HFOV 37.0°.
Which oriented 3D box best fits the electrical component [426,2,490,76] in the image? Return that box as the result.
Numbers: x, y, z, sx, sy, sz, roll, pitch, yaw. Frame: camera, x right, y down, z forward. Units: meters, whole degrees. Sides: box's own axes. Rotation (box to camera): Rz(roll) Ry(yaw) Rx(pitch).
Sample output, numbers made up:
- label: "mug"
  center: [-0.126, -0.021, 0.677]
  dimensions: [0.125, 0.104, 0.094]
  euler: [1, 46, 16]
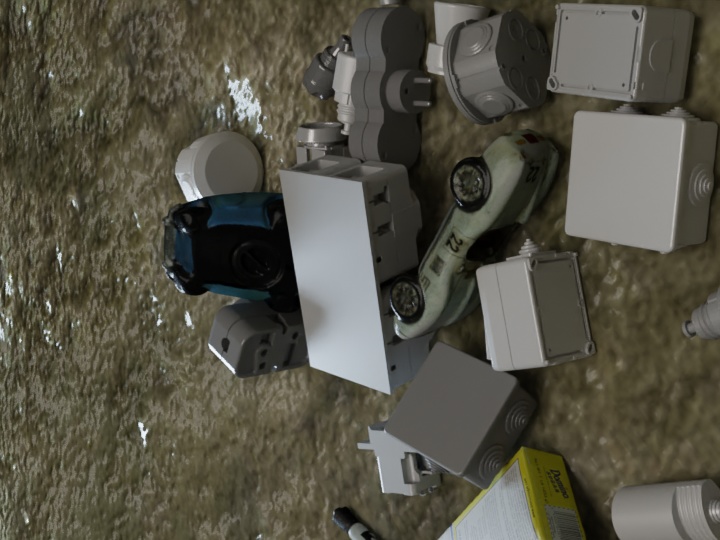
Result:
- label: "electrical component"
  center: [0.078, -0.184, 0.858]
  dimensions: [0.045, 0.045, 0.055]
  euler: [23, 112, 44]

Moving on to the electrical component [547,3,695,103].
- label: "electrical component"
  center: [0.177, -0.151, 0.746]
  dimensions: [0.096, 0.061, 0.061]
  euler: [21, 111, 53]

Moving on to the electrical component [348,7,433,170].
- label: "electrical component"
  center: [0.034, -0.150, 0.904]
  dimensions: [0.074, 0.052, 0.138]
  euler: [13, 105, 46]

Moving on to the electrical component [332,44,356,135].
- label: "electrical component"
  center: [-0.005, -0.159, 0.955]
  dimensions: [0.040, 0.040, 0.078]
  euler: [28, 115, 42]

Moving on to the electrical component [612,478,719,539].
- label: "electrical component"
  center: [0.221, 0.169, 0.747]
  dimensions: [0.081, 0.043, 0.043]
  euler: [-19, 81, 47]

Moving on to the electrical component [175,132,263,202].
- label: "electrical component"
  center: [-0.143, -0.099, 1.087]
  dimensions: [0.051, 0.080, 0.080]
  euler: [4, 98, 53]

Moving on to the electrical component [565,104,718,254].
- label: "electrical component"
  center: [0.194, -0.063, 0.742]
  dimensions: [0.100, 0.048, 0.099]
  euler: [14, 105, 46]

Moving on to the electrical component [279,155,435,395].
- label: "electrical component"
  center: [0.000, 0.000, 0.929]
  dimensions: [0.105, 0.060, 0.186]
  euler: [14, 119, 46]

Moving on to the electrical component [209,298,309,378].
- label: "electrical component"
  center: [-0.095, 0.062, 1.043]
  dimensions: [0.059, 0.095, 0.053]
  euler: [39, 122, 38]

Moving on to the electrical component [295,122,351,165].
- label: "electrical component"
  center: [-0.035, -0.106, 0.992]
  dimensions: [0.066, 0.048, 0.055]
  euler: [15, 114, 46]

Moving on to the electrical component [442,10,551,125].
- label: "electrical component"
  center: [0.103, -0.153, 0.809]
  dimensions: [0.051, 0.080, 0.080]
  euler: [-10, 88, 42]

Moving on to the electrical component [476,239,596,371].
- label: "electrical component"
  center: [0.129, 0.025, 0.816]
  dimensions: [0.061, 0.062, 0.096]
  euler: [-13, 85, 48]

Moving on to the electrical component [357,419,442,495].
- label: "electrical component"
  center: [0.041, 0.164, 0.946]
  dimensions: [0.081, 0.042, 0.063]
  euler: [-6, 92, 49]

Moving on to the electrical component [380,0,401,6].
- label: "electrical component"
  center: [0.024, -0.256, 0.910]
  dimensions: [0.048, 0.048, 0.062]
  euler: [9, 109, 47]

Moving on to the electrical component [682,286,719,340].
- label: "electrical component"
  center: [0.246, 0.027, 0.703]
  dimensions: [0.078, 0.040, 0.040]
  euler: [-30, 73, 46]

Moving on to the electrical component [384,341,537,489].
- label: "electrical component"
  center: [0.082, 0.117, 0.864]
  dimensions: [0.100, 0.048, 0.099]
  euler: [24, 78, 44]

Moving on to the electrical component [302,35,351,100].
- label: "electrical component"
  center: [-0.026, -0.187, 0.980]
  dimensions: [0.035, 0.035, 0.061]
  euler: [56, 130, 27]
